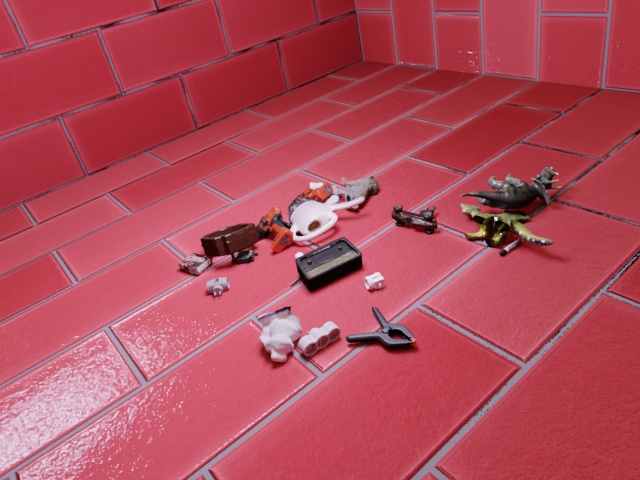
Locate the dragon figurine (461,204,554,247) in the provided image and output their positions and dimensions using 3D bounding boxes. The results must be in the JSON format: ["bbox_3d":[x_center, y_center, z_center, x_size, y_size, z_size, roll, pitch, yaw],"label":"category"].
[{"bbox_3d":[0.694,-0.067,1.906,0.413,0.120,0.246,18,35,39],"label":"dragon figurine"}]

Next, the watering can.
[{"bbox_3d":[0.007,-0.110,2.182,0.350,0.102,0.227,-34,37,-15],"label":"watering can"}]

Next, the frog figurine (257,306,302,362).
[{"bbox_3d":[-0.121,0.306,1.625,0.138,0.120,0.162,-11,66,-14],"label":"frog figurine"}]
